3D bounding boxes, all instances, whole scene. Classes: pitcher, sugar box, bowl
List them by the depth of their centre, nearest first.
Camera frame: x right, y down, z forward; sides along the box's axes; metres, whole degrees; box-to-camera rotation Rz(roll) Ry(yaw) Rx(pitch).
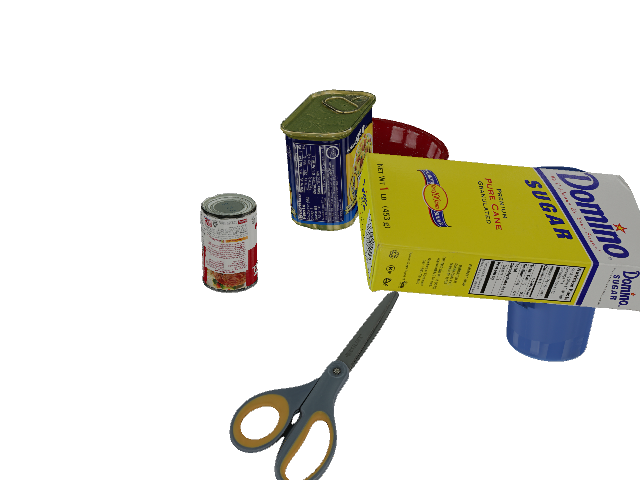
[{"bbox_3d":[0.115,-0.007,0.674,0.176,0.048,0.093,2,43,-6],"label":"sugar box"},{"bbox_3d":[0.060,-0.087,1.203,0.162,0.055,0.162,6,27,-3],"label":"bowl"},{"bbox_3d":[0.302,0.034,1.396,0.149,0.243,0.145,5,23,6],"label":"pitcher"}]

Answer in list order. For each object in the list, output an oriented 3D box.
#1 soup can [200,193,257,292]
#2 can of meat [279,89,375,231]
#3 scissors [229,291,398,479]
[{"bbox_3d":[-0.110,0.002,1.283,0.068,0.102,0.068,1,26,-1],"label":"soup can"},{"bbox_3d":[0.009,-0.066,0.862,0.057,0.084,0.102,5,28,18],"label":"can of meat"},{"bbox_3d":[-0.007,0.112,0.884,0.096,0.201,0.016,14,-35,11],"label":"scissors"}]
